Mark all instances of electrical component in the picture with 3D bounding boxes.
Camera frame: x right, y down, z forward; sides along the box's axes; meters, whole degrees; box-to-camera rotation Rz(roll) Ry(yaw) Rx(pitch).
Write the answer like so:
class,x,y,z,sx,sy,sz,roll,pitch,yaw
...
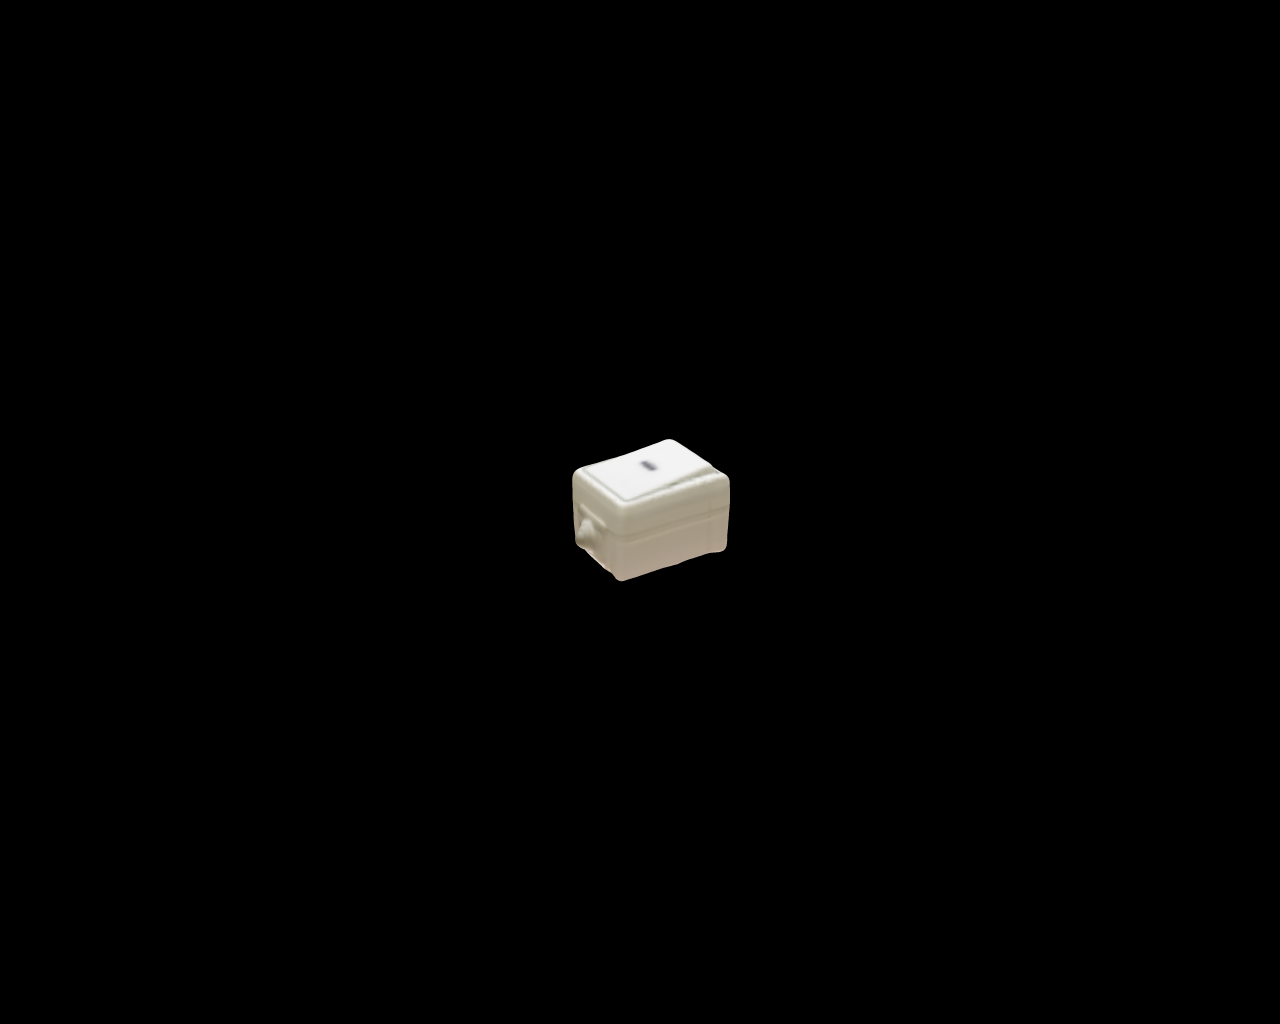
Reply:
class,x,y,z,sx,sy,sz,roll,pitch,yaw
electrical component,0.001,-0.003,0.650,0.096,0.061,0.062,-16,32,-27
